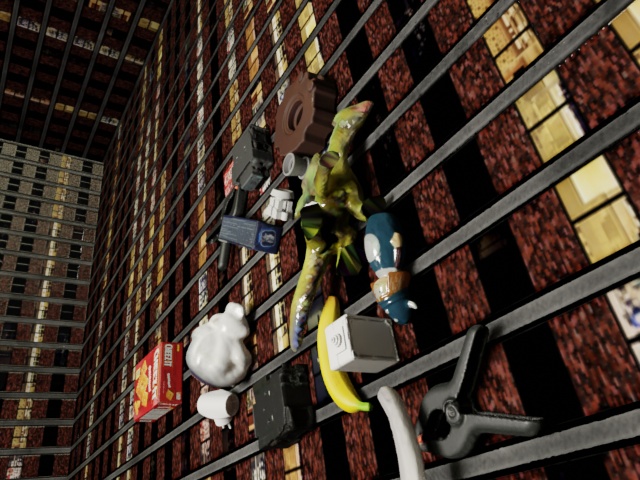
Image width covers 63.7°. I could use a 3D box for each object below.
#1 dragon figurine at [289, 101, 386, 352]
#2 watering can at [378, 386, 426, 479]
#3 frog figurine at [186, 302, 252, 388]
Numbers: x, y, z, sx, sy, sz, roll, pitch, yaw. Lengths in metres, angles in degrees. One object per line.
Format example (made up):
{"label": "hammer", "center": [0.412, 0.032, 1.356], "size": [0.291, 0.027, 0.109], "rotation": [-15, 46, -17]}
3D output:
{"label": "dragon figurine", "center": [0.003, -0.044, 0.876], "size": [0.246, 0.122, 0.406], "rotation": [-121, 52, -71]}
{"label": "watering can", "center": [0.125, 0.330, 0.500], "size": [0.353, 0.103, 0.221], "rotation": [46, 118, 53]}
{"label": "frog figurine", "center": [-0.194, 0.212, 1.051], "size": [0.138, 0.122, 0.158], "rotation": [32, 99, 23]}
